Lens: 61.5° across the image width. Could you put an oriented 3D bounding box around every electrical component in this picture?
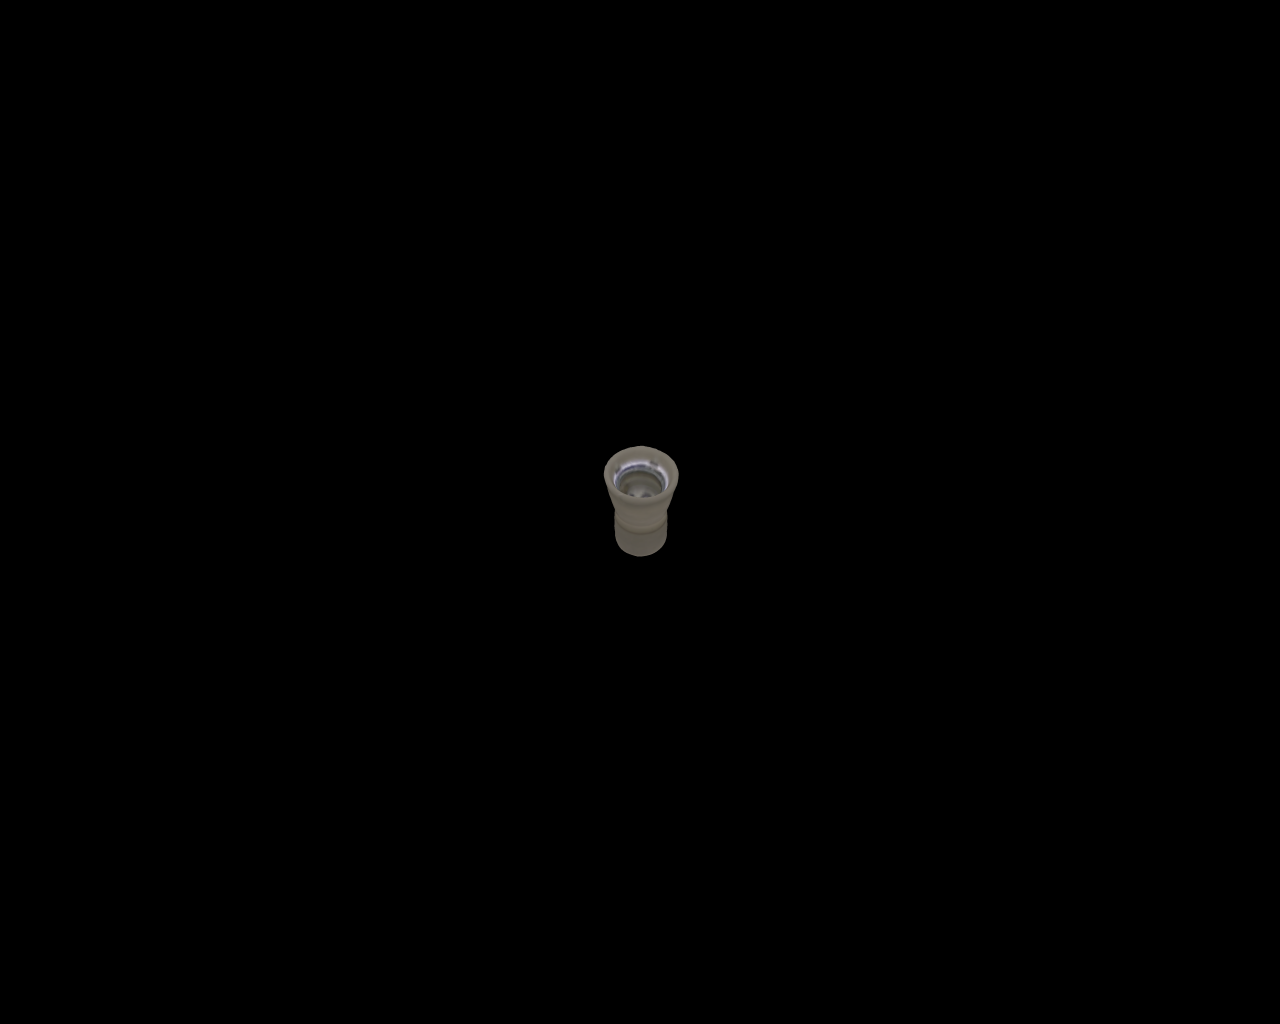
[{"bbox_3d":[0.001,-0.003,0.650,0.044,0.044,0.065,0,-40,0],"label":"electrical component"}]
